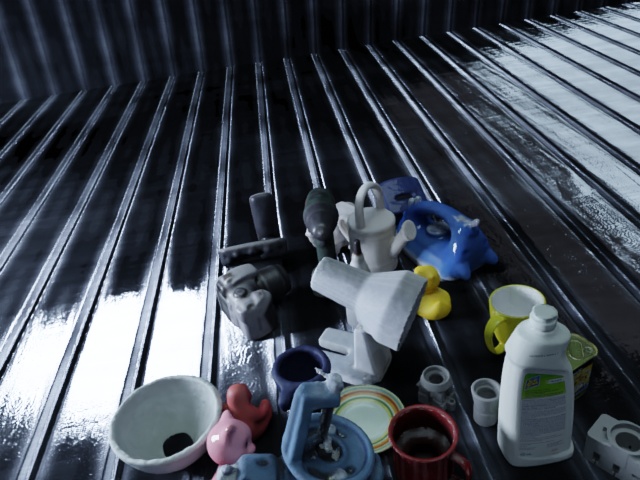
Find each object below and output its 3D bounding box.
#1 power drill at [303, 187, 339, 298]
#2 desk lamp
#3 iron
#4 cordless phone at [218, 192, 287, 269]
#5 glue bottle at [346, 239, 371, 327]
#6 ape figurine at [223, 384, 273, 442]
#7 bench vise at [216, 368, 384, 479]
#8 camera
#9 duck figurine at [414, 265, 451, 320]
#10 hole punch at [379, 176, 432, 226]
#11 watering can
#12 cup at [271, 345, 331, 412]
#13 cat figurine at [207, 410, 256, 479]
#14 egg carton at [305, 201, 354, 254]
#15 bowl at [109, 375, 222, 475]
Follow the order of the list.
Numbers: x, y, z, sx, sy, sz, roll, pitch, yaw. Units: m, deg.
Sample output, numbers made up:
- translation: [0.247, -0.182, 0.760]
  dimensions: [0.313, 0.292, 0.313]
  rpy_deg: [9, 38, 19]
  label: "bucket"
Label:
- translation: [0.010, 0.004, 1.124]
  dimensions: [0.075, 0.209, 0.229]
  rpy_deg: [-7, 32, 0]
  label: "power drill"
- translation: [0.068, 0.129, 0.912]
  dimensions: [0.202, 0.214, 0.118]
  rpy_deg: [10, 36, 25]
  label: "desk lamp"
- translation: [0.239, -0.023, 1.182]
  dimensions: [0.119, 0.142, 0.257]
  rpy_deg: [-25, 37, -26]
  label: "iron"
- translation: [-0.147, -0.014, 1.206]
  dimensions: [0.147, 0.185, 0.094]
  rpy_deg: [-13, 33, -8]
  label: "cordless phone"
- translation: [0.072, 0.073, 1.037]
  dimensions: [0.037, 0.173, 0.078]
  rpy_deg: [11, 37, 27]
  label: "glue bottle"
- translation: [-0.116, 0.255, 0.867]
  dimensions: [0.077, 0.092, 0.076]
  rpy_deg: [5, 34, 18]
  label: "ape figurine"
- translation: [-0.024, 0.267, 0.710]
  dimensions: [0.208, 0.220, 0.121]
  rpy_deg: [-21, 35, -20]
  label: "bench vise"
- translation: [-0.119, 0.098, 1.103]
  dimensions: [0.137, 0.101, 0.142]
  rpy_deg: [-24, 36, -25]
  label: "camera"
- translation: [0.203, 0.090, 1.065]
  dimensions: [0.077, 0.086, 0.104]
  rpy_deg: [-14, 33, -10]
  label: "duck figurine"
- translation: [0.198, -0.089, 1.341]
  dimensions: [0.109, 0.091, 0.101]
  rpy_deg: [-13, 33, -9]
  label: "hole punch"
- translation: [0.113, -0.027, 1.166]
  dimensions: [0.172, 0.194, 0.101]
  rpy_deg: [3, 34, 16]
  label: "watering can"
- translation: [-0.029, 0.234, 0.879]
  dimensions: [0.091, 0.095, 0.118]
  rpy_deg: [6, 35, 20]
  label: "cup"
- translation: [-0.127, 0.301, 0.774]
  dimensions: [0.067, 0.118, 0.128]
  rpy_deg: [4, 34, 17]
  label: "cat figurine"
- translation: [0.046, -0.030, 1.299]
  dimensions: [0.151, 0.069, 0.107]
  rpy_deg: [-31, 39, -32]
  label: "egg carton"
- translation: [-0.222, 0.286, 0.856]
  dimensions: [0.167, 0.075, 0.167]
  rpy_deg: [-5, 33, 4]
  label: "bowl"
